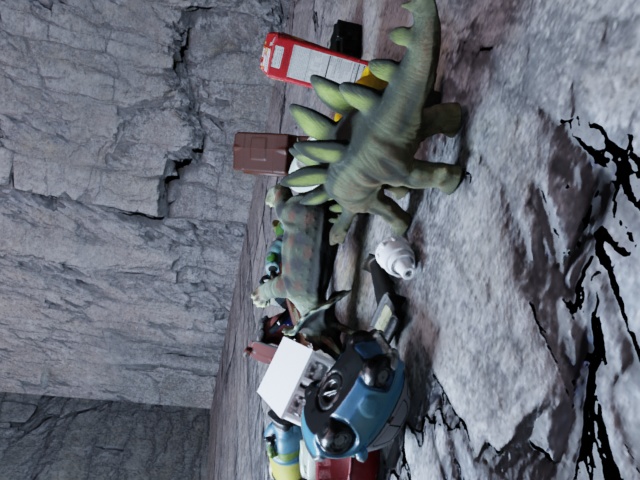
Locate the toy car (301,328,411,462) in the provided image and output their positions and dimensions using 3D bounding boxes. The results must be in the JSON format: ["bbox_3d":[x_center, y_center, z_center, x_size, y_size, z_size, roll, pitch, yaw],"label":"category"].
[{"bbox_3d":[0.054,0.193,0.645,0.161,0.103,0.109,-54,23,5],"label":"toy car"}]

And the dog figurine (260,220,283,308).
[{"bbox_3d":[-0.087,0.039,1.364,0.219,0.108,0.191,-90,13,-50],"label":"dog figurine"}]

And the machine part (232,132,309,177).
[{"bbox_3d":[-0.067,-0.173,1.128,0.201,0.201,0.087,-8,-76,-57],"label":"machine part"}]

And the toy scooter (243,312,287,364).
[{"bbox_3d":[-0.110,0.236,1.249,0.184,0.135,0.075,-96,18,-51],"label":"toy scooter"}]

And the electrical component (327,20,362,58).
[{"bbox_3d":[0.049,-0.411,1.185,0.115,0.058,0.134,125,152,-58],"label":"electrical component"}]

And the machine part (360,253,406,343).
[{"bbox_3d":[0.087,0.077,0.740,0.139,0.039,0.084,-99,14,-49],"label":"machine part"}]

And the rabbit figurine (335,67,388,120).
[{"bbox_3d":[0.080,-0.174,0.768,0.162,0.122,0.173,-62,-13,-17],"label":"rabbit figurine"}]

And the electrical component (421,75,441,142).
[{"bbox_3d":[0.122,-0.176,0.695,0.021,0.063,0.094,-161,79,-74],"label":"electrical component"}]

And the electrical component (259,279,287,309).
[{"bbox_3d":[-0.084,0.122,1.238,0.048,0.119,0.075,-42,19,-1],"label":"electrical component"}]

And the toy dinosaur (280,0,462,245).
[{"bbox_3d":[0.062,-0.108,0.618,0.471,0.199,0.105,117,155,-58],"label":"toy dinosaur"}]

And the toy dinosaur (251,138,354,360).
[{"bbox_3d":[-0.018,0.008,0.911,0.192,0.131,0.404,-2,86,53],"label":"toy dinosaur"}]

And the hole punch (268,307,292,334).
[{"bbox_3d":[-0.035,0.166,1.125,0.116,0.092,0.142,-52,-2,-24],"label":"hole punch"}]

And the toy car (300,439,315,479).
[{"bbox_3d":[-0.001,0.302,0.911,0.073,0.056,0.201,133,144,-68],"label":"toy car"}]

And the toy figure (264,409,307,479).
[{"bbox_3d":[-0.057,0.384,0.966,0.089,0.082,0.179,-109,15,-61],"label":"toy figure"}]

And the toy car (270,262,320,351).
[{"bbox_3d":[-0.038,0.120,1.036,0.053,0.089,0.202,65,-173,-57],"label":"toy car"}]

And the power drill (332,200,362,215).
[{"bbox_3d":[0.046,-0.147,0.968,0.232,0.086,0.207,-128,52,-70],"label":"power drill"}]
